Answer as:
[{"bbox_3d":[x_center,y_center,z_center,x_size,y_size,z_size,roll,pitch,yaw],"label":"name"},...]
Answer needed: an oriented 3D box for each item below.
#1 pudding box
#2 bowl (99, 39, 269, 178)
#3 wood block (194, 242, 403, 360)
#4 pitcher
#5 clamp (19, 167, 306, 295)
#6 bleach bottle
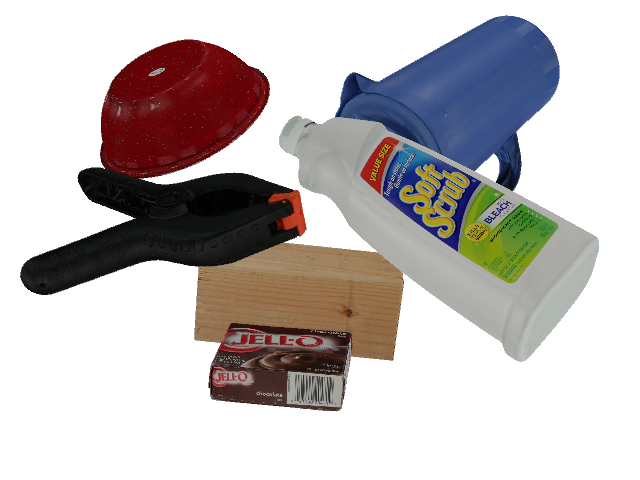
[{"bbox_3d":[-0.032,0.106,0.914,0.113,0.039,0.090,6,20,4],"label":"pudding box"},{"bbox_3d":[-0.127,-0.123,0.911,0.162,0.055,0.162,-17,36,13],"label":"bowl"},{"bbox_3d":[-0.022,0.059,1.117,0.206,0.091,0.090,6,19,0],"label":"wood block"},{"bbox_3d":[0.139,-0.122,1.059,0.145,0.149,0.242,26,45,32],"label":"pitcher"},{"bbox_3d":[-0.098,-0.006,0.656,0.172,0.039,0.120,0,42,21],"label":"clamp"},{"bbox_3d":[0.068,-0.020,0.776,0.251,0.068,0.102,32,58,25],"label":"bleach bottle"}]
